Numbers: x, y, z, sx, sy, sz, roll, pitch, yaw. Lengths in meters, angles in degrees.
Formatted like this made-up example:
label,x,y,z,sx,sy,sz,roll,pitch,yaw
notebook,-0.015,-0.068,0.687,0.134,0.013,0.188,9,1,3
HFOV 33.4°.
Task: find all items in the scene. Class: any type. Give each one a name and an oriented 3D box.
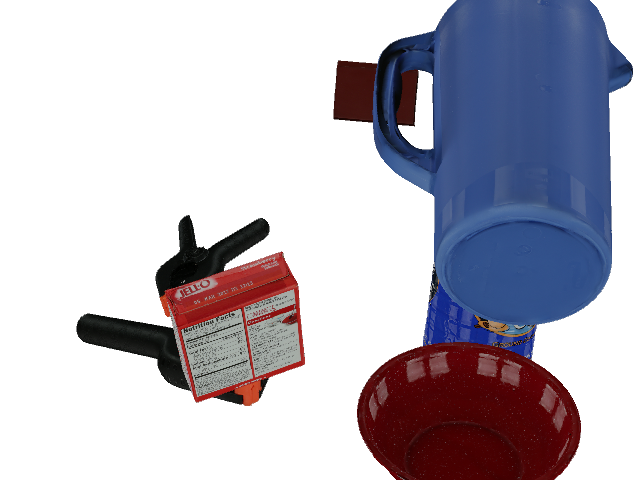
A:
label,x,y,z,sx,sy,sz,roll,pitch,yaw
foam brick,0.052,-0.138,1.000,0.078,0.051,0.053,5,15,3
clamp,-0.131,0.023,1.243,0.120,0.039,0.171,-8,37,21
pitcher,0.126,-0.065,0.734,0.149,0.242,0.145,-29,-57,33
coffee can,0.152,0.042,0.975,0.103,0.140,0.103,4,21,-2
clamp,-0.091,0.086,0.895,0.164,0.036,0.210,-10,17,-33
gelatin box,-0.049,0.052,0.634,0.073,0.030,0.089,-19,-37,-12
bowl,0.107,0.147,0.790,0.162,0.055,0.162,-1,36,0
